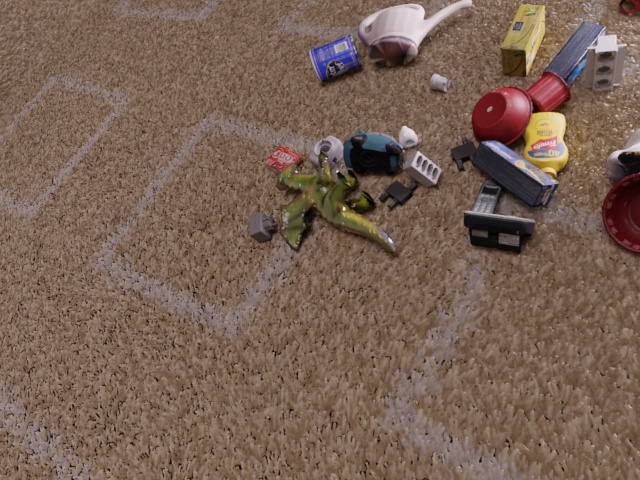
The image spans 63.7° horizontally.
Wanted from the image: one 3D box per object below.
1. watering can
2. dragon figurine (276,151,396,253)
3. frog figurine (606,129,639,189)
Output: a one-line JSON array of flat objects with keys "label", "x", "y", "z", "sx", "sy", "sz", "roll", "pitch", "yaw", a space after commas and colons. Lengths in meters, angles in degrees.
[{"label": "watering can", "x": 0.271, "y": -0.634, "z": 1.549, "sx": 0.347, "sy": 0.102, "sz": 0.229, "roll": 1, "pitch": 61, "yaw": 24}, {"label": "dragon figurine", "x": 0.004, "y": -0.066, "z": 1.321, "sx": 0.240, "sy": 0.121, "sz": 0.418, "roll": -40, "pitch": 56, "yaw": 17}, {"label": "frog figurine", "x": 0.686, "y": -0.168, "z": 1.096, "sx": 0.137, "sy": 0.121, "sz": 0.162, "roll": -9, "pitch": 21, "yaw": 28}]
